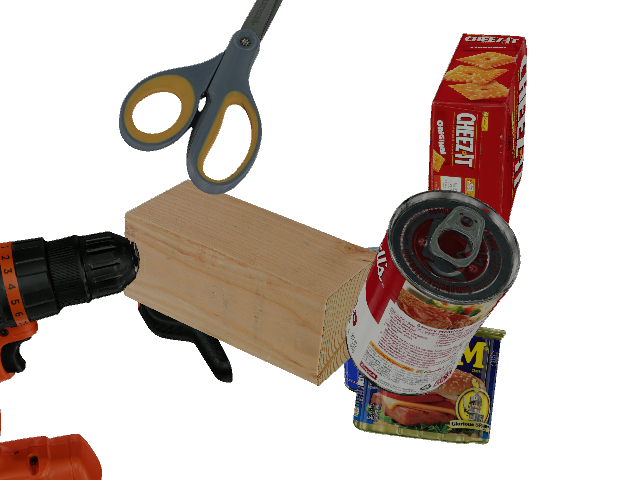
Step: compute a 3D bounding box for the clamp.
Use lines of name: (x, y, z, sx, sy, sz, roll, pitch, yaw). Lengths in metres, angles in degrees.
clamp: (-0.139, 0.102, 1.253, 0.210, 0.036, 0.164, 14, 25, 23)

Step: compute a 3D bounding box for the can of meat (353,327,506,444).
can of meat: (0.077, 0.100, 0.770, 0.102, 0.084, 0.057, 9, -6, -9)

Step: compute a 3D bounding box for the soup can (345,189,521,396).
soup can: (0.056, 0.030, 0.563, 0.068, 0.068, 0.102, 0, -34, -14)

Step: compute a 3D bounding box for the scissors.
scissors: (-0.069, -0.121, 0.678, 0.096, 0.201, 0.016, 10, -27, -7)

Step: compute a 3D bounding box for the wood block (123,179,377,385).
wood block: (-0.062, 0.031, 0.921, 0.206, 0.090, 0.090, 22, 33, 25)

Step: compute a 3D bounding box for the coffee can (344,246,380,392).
coffee can: (0.073, 0.084, 1.138, 0.103, 0.140, 0.103, -3, 10, 0)

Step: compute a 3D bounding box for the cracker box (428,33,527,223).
cracker box: (0.150, -0.085, 0.993, 0.072, 0.164, 0.213, 5, 27, 14)

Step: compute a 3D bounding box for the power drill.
power drill: (-0.196, 0.088, 0.693, 0.184, 0.188, 0.057, -11, 27, -9)
